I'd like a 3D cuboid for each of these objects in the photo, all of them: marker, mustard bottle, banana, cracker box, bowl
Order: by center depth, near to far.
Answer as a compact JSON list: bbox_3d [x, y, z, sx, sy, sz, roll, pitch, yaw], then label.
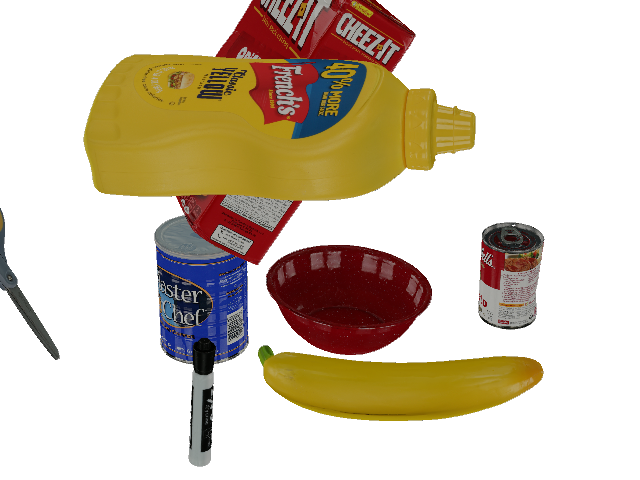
[{"bbox_3d":[-0.017,-0.059,0.550,0.192,0.058,0.096,3,36,11],"label":"mustard bottle"},{"bbox_3d":[0.044,0.090,0.699,0.198,0.037,0.069,3,32,14],"label":"banana"},{"bbox_3d":[-0.039,-0.113,0.841,0.072,0.214,0.164,27,16,-29],"label":"cracker box"},{"bbox_3d":[-0.097,0.132,0.871,0.020,0.121,0.020,4,28,-3],"label":"marker"},{"bbox_3d":[0.026,0.065,1.045,0.162,0.055,0.162,3,28,-2],"label":"bowl"}]

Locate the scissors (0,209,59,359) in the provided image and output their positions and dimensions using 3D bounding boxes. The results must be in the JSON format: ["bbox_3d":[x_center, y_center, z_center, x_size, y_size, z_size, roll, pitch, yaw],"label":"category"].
[{"bbox_3d":[-0.319,0.023,1.093,0.016,0.201,0.096,-26,27,24],"label":"scissors"}]

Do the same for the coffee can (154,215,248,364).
[{"bbox_3d":[-0.132,0.054,1.201,0.103,0.140,0.103,1,27,-1],"label":"coffee can"}]

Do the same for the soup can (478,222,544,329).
[{"bbox_3d":[0.213,0.040,1.198,0.068,0.102,0.068,-1,29,1],"label":"soup can"}]
